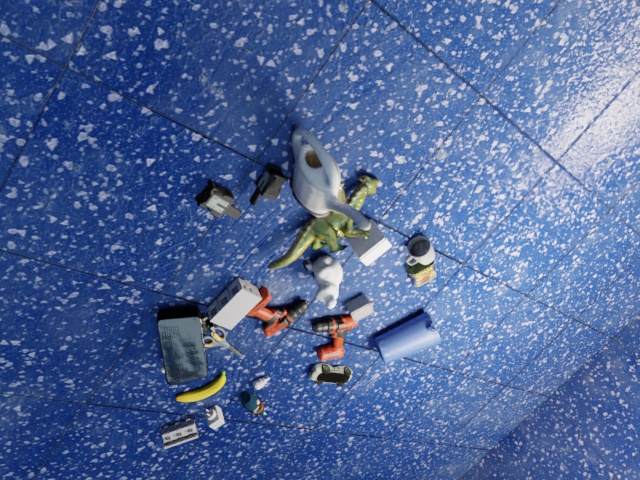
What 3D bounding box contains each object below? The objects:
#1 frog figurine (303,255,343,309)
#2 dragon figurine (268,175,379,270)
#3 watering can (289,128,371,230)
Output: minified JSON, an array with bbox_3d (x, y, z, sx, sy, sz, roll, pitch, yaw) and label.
[{"bbox_3d":[0.028,0.131,1.644,0.123,0.162,0.134,-23,132,-11],"label":"frog figurine"},{"bbox_3d":[0.005,-0.077,1.536,0.412,0.124,0.239,-23,115,-11],"label":"dragon figurine"},{"bbox_3d":[0.011,-0.130,1.340,0.105,0.352,0.220,-24,160,-19],"label":"watering can"}]
